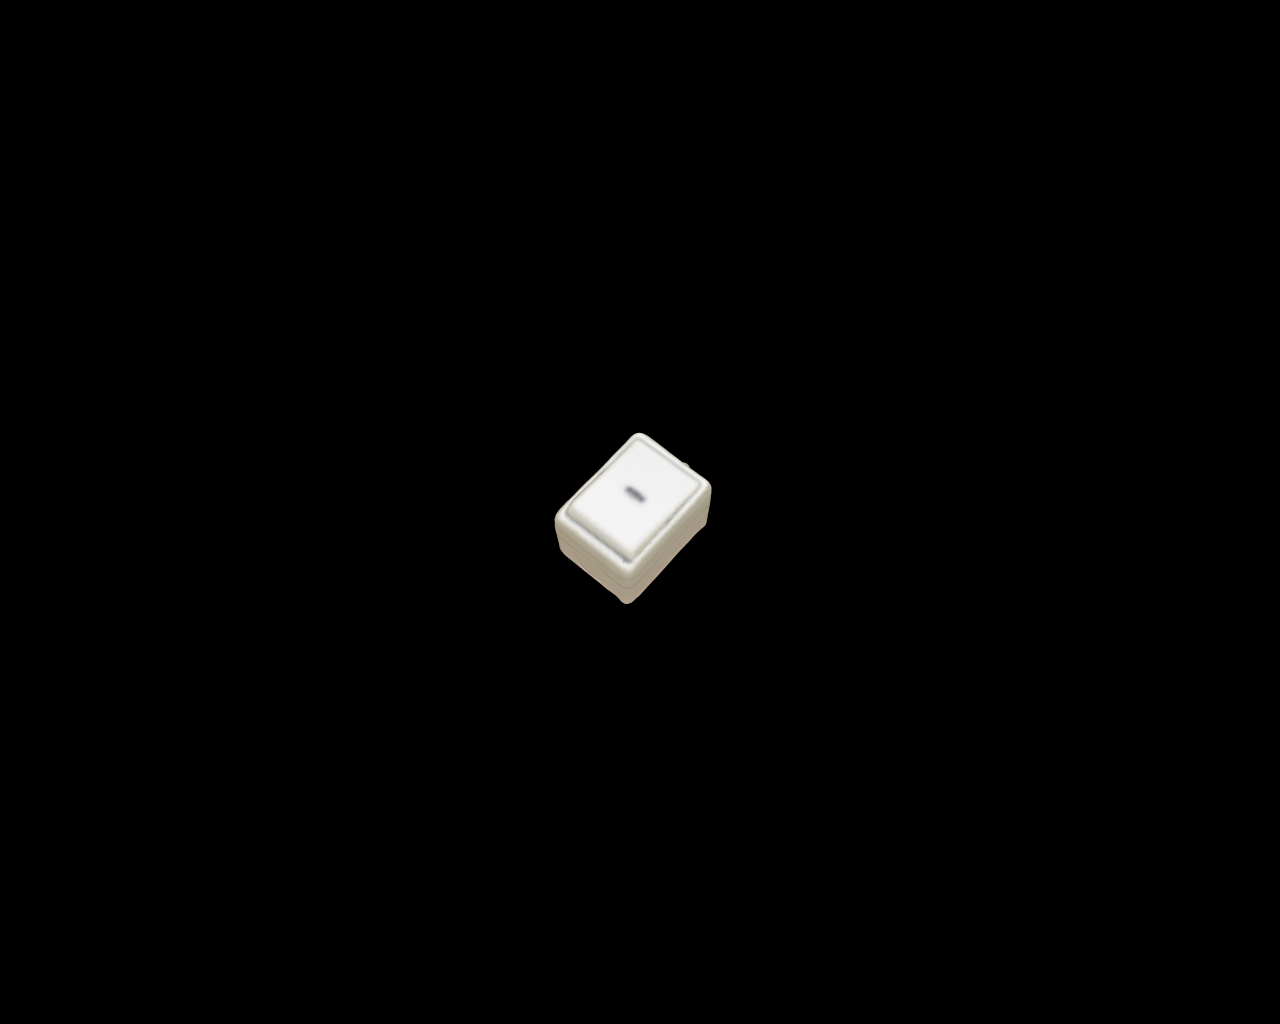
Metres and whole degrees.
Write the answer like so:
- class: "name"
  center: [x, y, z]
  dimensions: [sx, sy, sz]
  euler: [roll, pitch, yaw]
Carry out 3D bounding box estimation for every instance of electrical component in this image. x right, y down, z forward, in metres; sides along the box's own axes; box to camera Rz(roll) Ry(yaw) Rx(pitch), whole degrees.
- class: "electrical component"
  center: [0.001, -0.003, 0.650]
  dimensions: [0.062, 0.096, 0.061]
  euler: [38, -19, 16]
